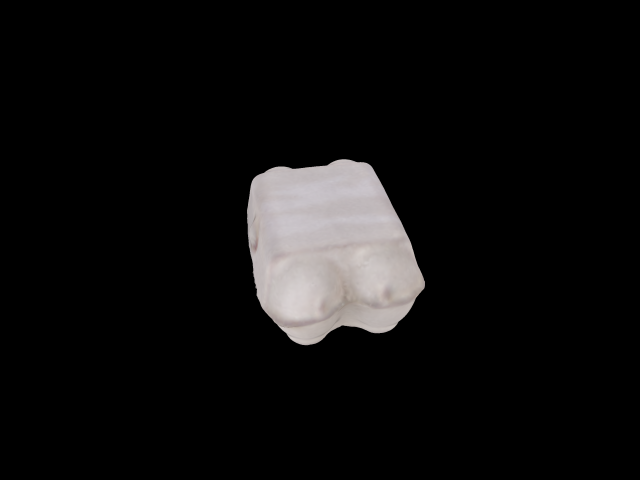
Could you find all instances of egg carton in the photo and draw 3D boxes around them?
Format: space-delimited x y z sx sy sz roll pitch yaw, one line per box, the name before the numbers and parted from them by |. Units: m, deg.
egg carton | 0.004 0.001 0.400 0.107 0.069 0.150 -8 39 -10
